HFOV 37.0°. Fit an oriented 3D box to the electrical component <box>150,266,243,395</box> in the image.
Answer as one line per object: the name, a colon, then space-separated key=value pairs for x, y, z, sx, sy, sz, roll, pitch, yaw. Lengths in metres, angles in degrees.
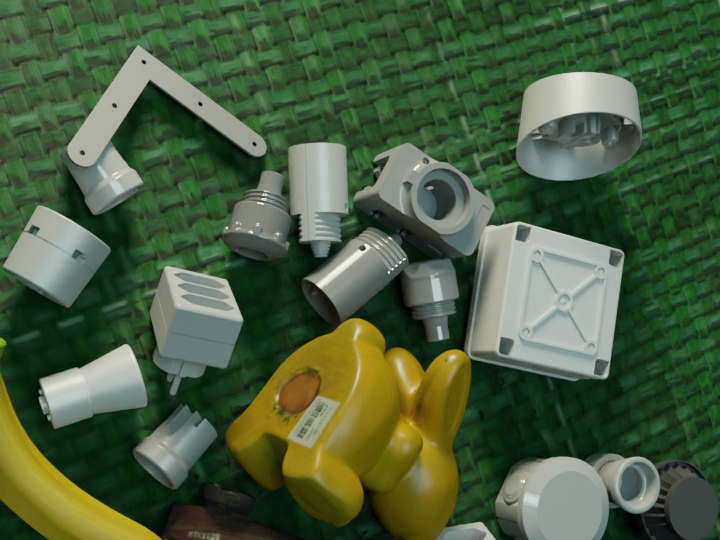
electrical component: x=-0.119 y=0.048 z=0.737 sx=0.047 sy=0.065 sz=0.076 roll=14 pitch=109 yaw=-23

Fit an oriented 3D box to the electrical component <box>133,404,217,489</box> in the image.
electrical component: x=-0.126 y=0.120 z=0.737 sx=0.040 sy=0.040 sz=0.046 roll=48 pitch=64 yaw=-13

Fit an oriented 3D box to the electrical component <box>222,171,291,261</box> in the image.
electrical component: x=-0.070 y=-0.040 z=0.774 sx=0.048 sy=0.048 sz=0.062 roll=21 pitch=71 yaw=-21

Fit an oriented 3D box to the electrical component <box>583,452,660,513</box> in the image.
electrical component: x=0.209 y=0.172 z=0.874 sx=0.045 sy=0.055 sz=0.045 roll=2 pitch=85 yaw=-24

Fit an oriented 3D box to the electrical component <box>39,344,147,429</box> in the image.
electrical component: x=-0.180 y=0.080 z=0.716 sx=0.065 sy=0.044 sz=0.044 roll=-17 pitch=93 yaw=-20

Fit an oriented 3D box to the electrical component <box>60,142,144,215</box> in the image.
electrical component: x=-0.176 y=-0.067 z=0.731 sx=0.040 sy=0.040 sz=0.046 roll=-35 pitch=95 yaw=-23

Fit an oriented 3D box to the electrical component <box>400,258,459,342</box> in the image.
electrical component: x=0.055 y=0.023 z=0.824 sx=0.043 sy=0.043 sz=0.062 roll=-10 pitch=91 yaw=-25

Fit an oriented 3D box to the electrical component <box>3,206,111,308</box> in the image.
electrical component: x=-0.200 y=-0.008 z=0.707 sx=0.055 sy=0.055 sz=0.047 roll=34 pitch=77 yaw=-18

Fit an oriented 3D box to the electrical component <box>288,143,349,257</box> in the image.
electrical component: x=-0.030 y=-0.050 z=0.792 sx=0.043 sy=0.043 sz=0.081 roll=-1 pitch=86 yaw=-24

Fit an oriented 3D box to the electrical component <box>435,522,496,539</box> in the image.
electrical component: x=0.081 y=0.242 z=0.810 sx=0.047 sy=0.065 sz=0.076 roll=-3 pitch=115 yaw=-24

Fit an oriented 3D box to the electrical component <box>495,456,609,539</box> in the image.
electrical component: x=0.151 y=0.187 z=0.849 sx=0.080 sy=0.051 sz=0.080 roll=2 pitch=85 yaw=-24

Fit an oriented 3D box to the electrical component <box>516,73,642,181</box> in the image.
electrical component: x=0.176 y=-0.116 z=0.863 sx=0.099 sy=0.099 sz=0.064 roll=9 pitch=76 yaw=-23

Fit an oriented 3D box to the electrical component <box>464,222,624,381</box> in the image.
electrical component: x=0.147 y=0.026 z=0.858 sx=0.109 sy=0.056 sz=0.108 roll=14 pitch=80 yaw=-23

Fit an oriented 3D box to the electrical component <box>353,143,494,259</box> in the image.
electrical component: x=0.051 y=-0.051 z=0.822 sx=0.089 sy=0.056 sz=0.050 roll=33 pitch=73 yaw=-18

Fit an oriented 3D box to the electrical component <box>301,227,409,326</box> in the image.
electrical component: x=0.000 y=0.000 z=0.801 sx=0.081 sy=0.043 sz=0.043 roll=-40 pitch=102 yaw=-22
